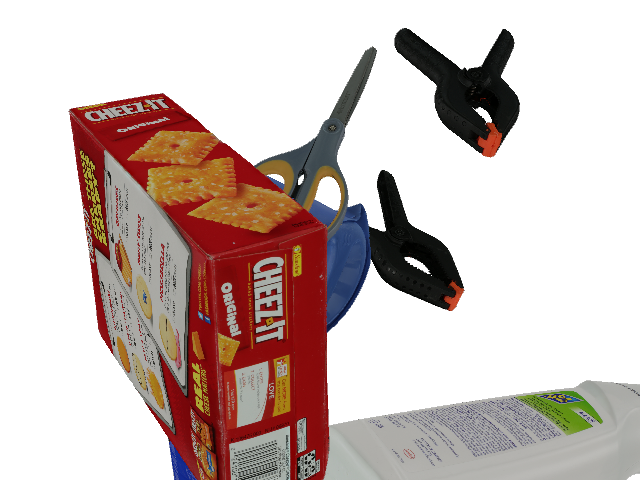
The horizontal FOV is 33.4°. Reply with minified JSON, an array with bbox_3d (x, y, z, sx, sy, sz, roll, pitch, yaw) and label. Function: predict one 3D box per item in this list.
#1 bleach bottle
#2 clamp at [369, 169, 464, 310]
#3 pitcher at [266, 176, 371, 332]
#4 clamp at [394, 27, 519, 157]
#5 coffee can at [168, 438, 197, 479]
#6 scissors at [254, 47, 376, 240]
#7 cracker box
[{"bbox_3d":[0.131,0.133,0.651,0.250,0.068,0.103,-7,22,-22],"label":"bleach bottle"},{"bbox_3d":[0.072,0.004,1.196,0.164,0.036,0.210,-16,51,-35],"label":"clamp"},{"bbox_3d":[-0.086,-0.002,1.035,0.243,0.145,0.148,31,33,32],"label":"pitcher"},{"bbox_3d":[0.132,-0.148,1.008,0.120,0.039,0.171,1,45,0],"label":"clamp"},{"bbox_3d":[-0.074,0.140,0.859,0.103,0.140,0.103,-2,32,1],"label":"coffee can"},{"bbox_3d":[-0.010,-0.082,0.859,0.096,0.201,0.016,4,-33,6],"label":"scissors"},{"bbox_3d":[-0.072,0.026,0.613,0.072,0.164,0.214,-15,31,-24],"label":"cracker box"}]
